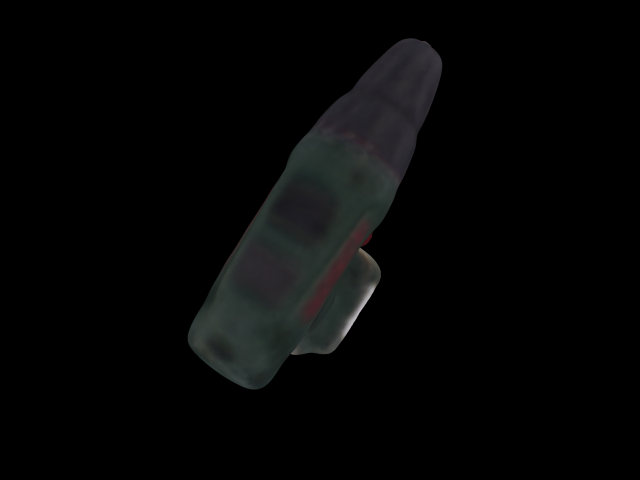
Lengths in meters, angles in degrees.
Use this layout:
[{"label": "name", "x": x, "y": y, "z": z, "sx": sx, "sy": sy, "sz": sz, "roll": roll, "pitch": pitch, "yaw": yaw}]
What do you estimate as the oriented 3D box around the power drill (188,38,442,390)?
[{"label": "power drill", "x": 0.004, "y": 0.001, "z": 0.400, "sx": 0.075, "sy": 0.208, "sz": 0.230, "roll": 30, "pitch": 70, "yaw": 12}]
